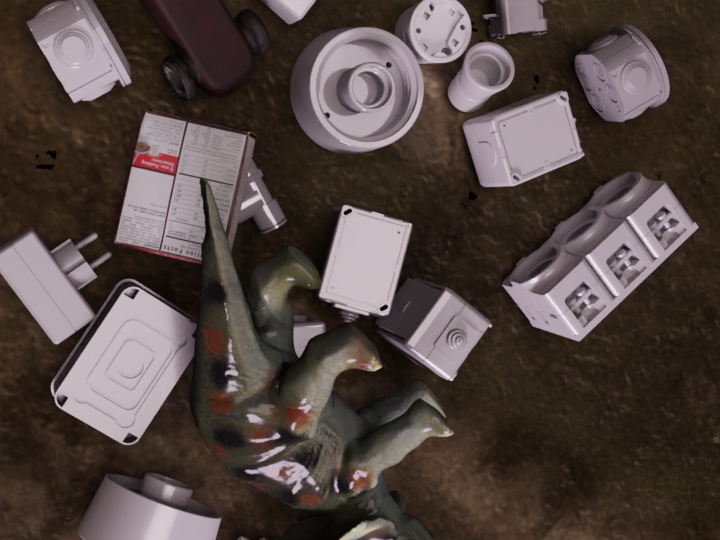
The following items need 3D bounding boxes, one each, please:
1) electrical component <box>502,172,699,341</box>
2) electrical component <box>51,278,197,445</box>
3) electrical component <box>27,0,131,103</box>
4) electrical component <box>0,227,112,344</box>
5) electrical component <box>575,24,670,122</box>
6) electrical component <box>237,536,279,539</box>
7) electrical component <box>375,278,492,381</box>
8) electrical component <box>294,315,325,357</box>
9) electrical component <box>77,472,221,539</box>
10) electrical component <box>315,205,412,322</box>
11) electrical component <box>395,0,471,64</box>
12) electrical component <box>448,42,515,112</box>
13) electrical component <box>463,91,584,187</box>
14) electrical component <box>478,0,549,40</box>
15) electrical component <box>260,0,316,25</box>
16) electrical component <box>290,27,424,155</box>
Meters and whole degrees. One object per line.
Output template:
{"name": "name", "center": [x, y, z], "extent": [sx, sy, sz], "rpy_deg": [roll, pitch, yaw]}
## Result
{"name": "electrical component", "center": [0.209, -0.015, 0.959], "extent": [0.150, 0.089, 0.061], "rpy_deg": [-42, 106, -9]}
{"name": "electrical component", "center": [-0.186, 0.072, 0.861], "extent": [0.078, 0.057, 0.113], "rpy_deg": [34, 85, -18]}
{"name": "electrical component", "center": [-0.212, -0.168, 0.817], "extent": [0.051, 0.080, 0.080], "rpy_deg": [-30, 104, -7]}
{"name": "electrical component", "center": [-0.233, 0.001, 0.844], "extent": [0.076, 0.047, 0.083], "rpy_deg": [-36, 105, -11]}
{"name": "electrical component", "center": [0.233, -0.173, 0.957], "extent": [0.051, 0.080, 0.080], "rpy_deg": [-31, 104, -7]}
{"name": "electrical component", "center": [-0.079, 0.247, 0.925], "extent": [0.061, 0.035, 0.035], "rpy_deg": [31, 86, -16]}
{"name": "electrical component", "center": [0.061, 0.048, 0.915], "extent": [0.061, 0.096, 0.061], "rpy_deg": [38, 84, -17]}
{"name": "electrical component", "center": [-0.075, 0.080, 0.902], "extent": [0.083, 0.047, 0.075], "rpy_deg": [-2, 97, -17]}
{"name": "electrical component", "center": [-0.163, 0.196, 0.858], "extent": [0.108, 0.108, 0.060], "rpy_deg": [23, 82, -18]}
{"name": "electrical component", "center": [0.000, 0.000, 0.907], "extent": [0.062, 0.061, 0.096], "rpy_deg": [15, 85, -5]}
{"name": "electrical component", "center": [0.060, -0.202, 0.915], "extent": [0.055, 0.047, 0.055], "rpy_deg": [-2, 96, -18]}
{"name": "electrical component", "center": [0.101, -0.162, 0.922], "extent": [0.044, 0.065, 0.044], "rpy_deg": [3, 76, -13]}
{"name": "electrical component", "center": [0.147, -0.117, 0.948], "extent": [0.096, 0.061, 0.061], "rpy_deg": [-23, 102, -22]}
{"name": "electrical component", "center": [0.135, -0.235, 0.939], "extent": [0.081, 0.042, 0.063], "rpy_deg": [-10, 102, -16]}
{"name": "electrical component", "center": [-0.058, -0.239, 0.858], "extent": [0.066, 0.077, 0.047], "rpy_deg": [39, 84, -17]}
{"name": "electrical component", "center": [0.001, -0.150, 0.895], "extent": [0.108, 0.060, 0.108], "rpy_deg": [-2, 96, -17]}
